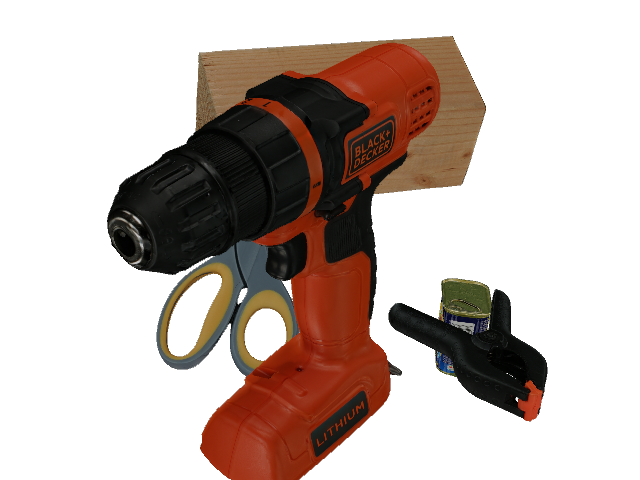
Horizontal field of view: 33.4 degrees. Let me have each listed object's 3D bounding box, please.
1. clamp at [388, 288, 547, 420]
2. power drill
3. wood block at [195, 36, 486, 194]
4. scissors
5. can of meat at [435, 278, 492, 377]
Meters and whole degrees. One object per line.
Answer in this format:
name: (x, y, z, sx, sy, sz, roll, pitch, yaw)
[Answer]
clamp: (0.151, 0.093, 0.931, 0.120, 0.039, 0.172, -17, 37, -24)
power drill: (-0.016, 0.020, 0.471, 0.057, 0.188, 0.184, 27, 40, 30)
wood block: (0.012, -0.094, 0.840, 0.206, 0.091, 0.090, -6, -38, -14)
scissors: (-0.027, 0.001, 0.672, 0.096, 0.201, 0.016, 30, -14, 15)
can of meat: (0.165, 0.102, 1.246, 0.057, 0.084, 0.102, 7, 20, 2)
